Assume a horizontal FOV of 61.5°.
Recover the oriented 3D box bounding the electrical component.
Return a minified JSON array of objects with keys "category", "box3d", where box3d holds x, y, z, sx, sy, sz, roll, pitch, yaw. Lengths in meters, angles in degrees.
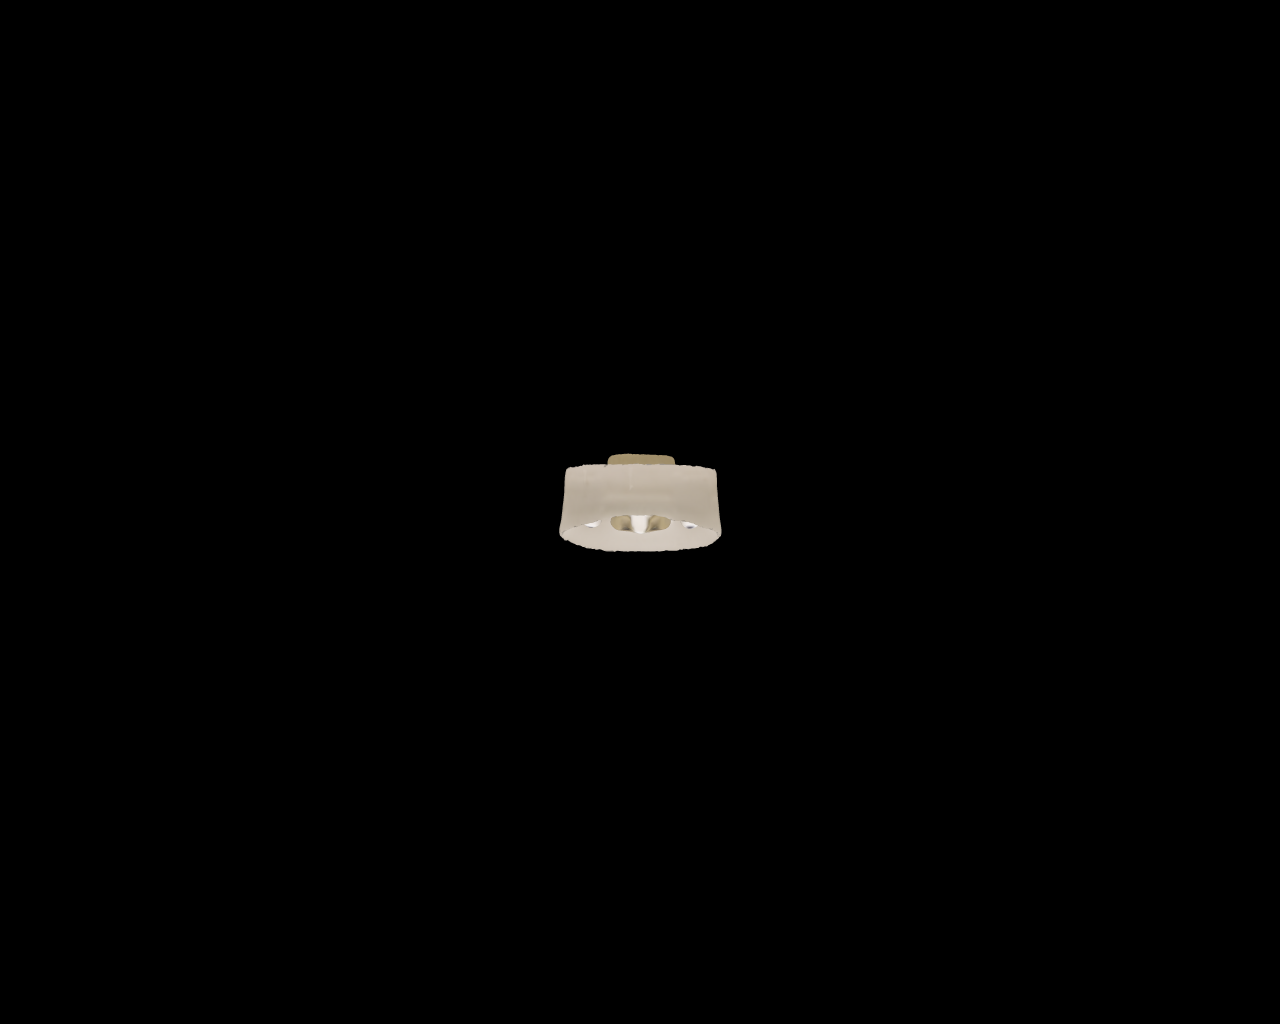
[{"category":"electrical component","box3d":[0.001,-0.003,0.650,0.099,0.064,0.099,0,0,0]}]
